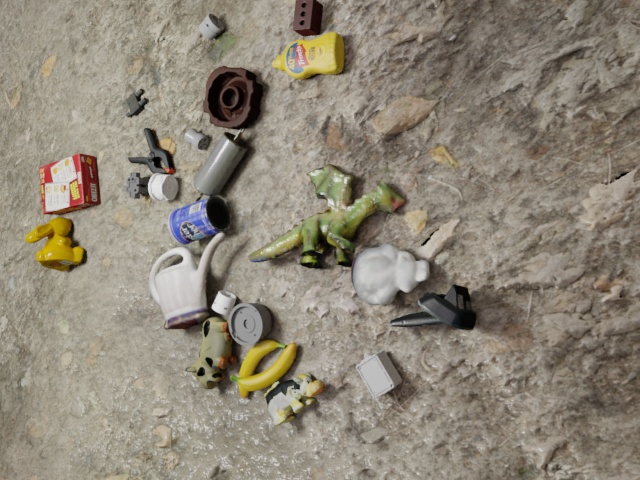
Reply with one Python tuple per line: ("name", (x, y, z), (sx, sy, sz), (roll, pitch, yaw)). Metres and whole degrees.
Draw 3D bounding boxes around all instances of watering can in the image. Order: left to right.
("watering can", (-0.356, 0.121, 1.403), (0.344, 0.104, 0.226), (-23, 78, 36))

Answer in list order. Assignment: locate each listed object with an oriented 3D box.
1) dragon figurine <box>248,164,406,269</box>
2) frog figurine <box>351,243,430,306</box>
("dragon figurine", (0.004, -0.063, 1.242), (0.409, 0.121, 0.246), (-2, 71, 27))
("frog figurine", (0.153, 0.078, 1.126), (0.159, 0.121, 0.139), (4, 72, 40))
